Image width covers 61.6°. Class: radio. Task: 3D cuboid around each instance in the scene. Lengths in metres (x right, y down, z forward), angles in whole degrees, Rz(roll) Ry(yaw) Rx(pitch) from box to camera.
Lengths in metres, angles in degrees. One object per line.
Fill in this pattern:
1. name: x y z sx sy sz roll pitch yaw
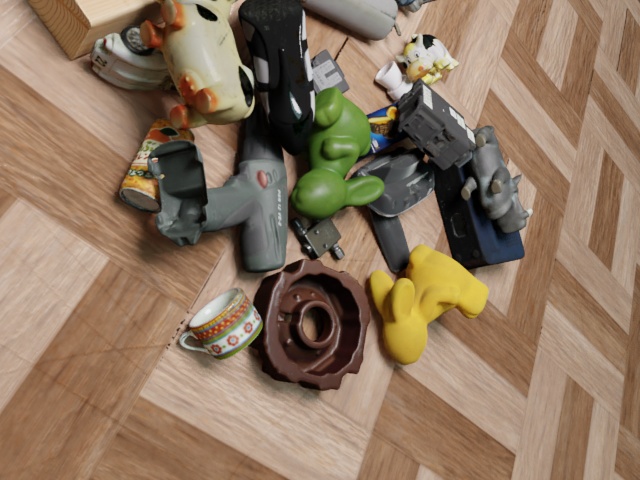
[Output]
1. radio: 0.287 -0.061 0.990 0.131 0.073 0.229 -12 84 -38

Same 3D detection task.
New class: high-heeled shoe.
1. high-heeled shoe: -0.053 -0.230 0.726 0.086 0.145 0.249 -10 44 -3

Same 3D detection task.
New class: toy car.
1. toy car: -0.178 -0.210 0.668 0.201 0.073 0.056 1 77 -37

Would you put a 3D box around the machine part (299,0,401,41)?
1. machine part: 0.044 -0.394 0.885 0.243 0.079 0.079 9 73 -35

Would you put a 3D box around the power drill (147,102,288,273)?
1. power drill: -0.111 -0.071 0.657 0.207 0.086 0.232 -3 86 -68

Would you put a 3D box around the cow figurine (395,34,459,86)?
1. cow figurine: 0.184 -0.330 0.959 0.098 0.068 0.167 57 30 1

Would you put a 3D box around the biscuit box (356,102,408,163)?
1. biscuit box: 0.121 -0.193 0.902 0.203 0.059 0.062 -32 97 -39

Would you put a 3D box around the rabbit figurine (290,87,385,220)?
1. rabbit figurine: 0.008 -0.099 0.768 0.159 0.121 0.170 33 63 -39

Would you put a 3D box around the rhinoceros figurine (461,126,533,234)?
1. rhinoceros figurine: 0.294 -0.100 0.918 0.112 0.073 0.190 -20 88 -48

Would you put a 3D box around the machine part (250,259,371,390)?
1. machine part: -0.013 0.114 0.724 0.179 0.056 0.179 9 74 -35

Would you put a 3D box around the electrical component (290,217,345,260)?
1. electrical component: -0.002 -0.002 0.784 0.063 0.021 0.094 -43 106 -36

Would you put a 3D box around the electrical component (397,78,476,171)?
1. electrical component: 0.185 -0.175 0.844 0.134 0.058 0.115 37 36 -17

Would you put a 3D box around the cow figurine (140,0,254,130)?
1. cow figurine: -0.128 -0.223 0.600 0.127 0.085 0.195 -17 86 -53

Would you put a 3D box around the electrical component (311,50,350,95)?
1. electrical component: 0.007 -0.251 0.840 0.119 0.048 0.074 -37 102 -36

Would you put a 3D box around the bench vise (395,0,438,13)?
1. bench vise: 0.136 -0.537 0.967 0.223 0.129 0.240 32 68 -26

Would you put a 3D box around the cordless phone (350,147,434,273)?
1. cordless phone: 0.137 -0.051 0.880 0.146 0.089 0.184 -31 109 -40

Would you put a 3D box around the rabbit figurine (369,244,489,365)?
1. rabbit figurine: 0.152 0.104 0.819 0.162 0.122 0.173 40 77 -31
